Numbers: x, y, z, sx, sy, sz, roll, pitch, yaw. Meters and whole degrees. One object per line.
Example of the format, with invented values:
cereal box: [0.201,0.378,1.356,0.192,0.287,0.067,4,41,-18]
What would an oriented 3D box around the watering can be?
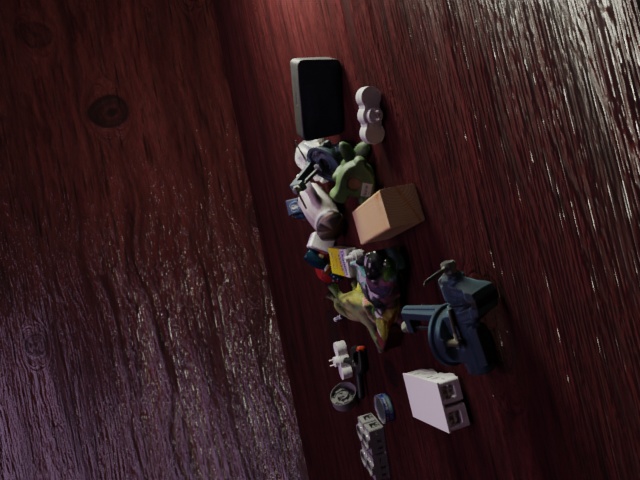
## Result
watering can: [0.005,-0.087,1.733,0.228,0.104,0.341,58,177,31]

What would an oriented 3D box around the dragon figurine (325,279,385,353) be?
dragon figurine: [0.123,0.239,1.568,0.402,0.123,0.247,89,156,-63]

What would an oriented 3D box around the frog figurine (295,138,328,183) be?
frog figurine: [-0.019,-0.248,1.683,0.135,0.122,0.163,-48,41,47]
